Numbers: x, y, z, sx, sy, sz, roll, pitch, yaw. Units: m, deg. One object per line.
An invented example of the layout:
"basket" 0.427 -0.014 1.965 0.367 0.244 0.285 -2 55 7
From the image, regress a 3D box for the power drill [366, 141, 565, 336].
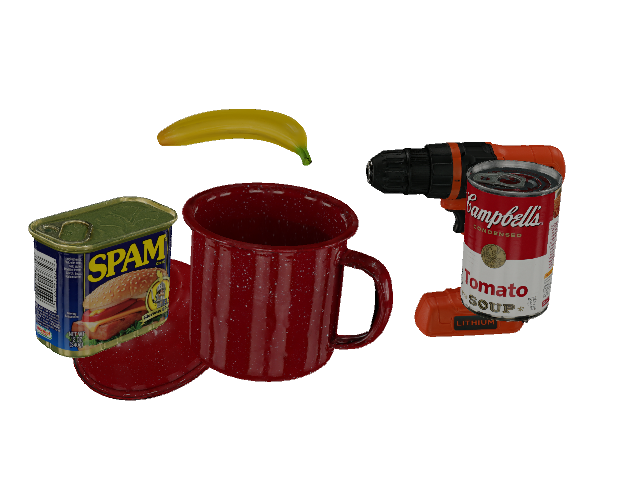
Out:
"power drill" 0.131 -0.002 1.004 0.184 0.188 0.057 -1 25 -5

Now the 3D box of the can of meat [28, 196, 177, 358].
"can of meat" -0.149 0.024 0.738 0.058 0.084 0.101 22 27 34

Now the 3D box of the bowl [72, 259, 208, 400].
"bowl" -0.163 0.068 0.990 0.162 0.162 0.055 0 -44 19

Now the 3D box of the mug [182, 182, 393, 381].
"mug" -0.018 0.025 0.573 0.117 0.081 0.093 11 24 15

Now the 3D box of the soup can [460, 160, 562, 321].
"soup can" 0.138 0.000 0.783 0.068 0.102 0.068 0 24 0

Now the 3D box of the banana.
"banana" -0.098 -0.133 1.297 0.198 0.037 0.069 7 40 15
